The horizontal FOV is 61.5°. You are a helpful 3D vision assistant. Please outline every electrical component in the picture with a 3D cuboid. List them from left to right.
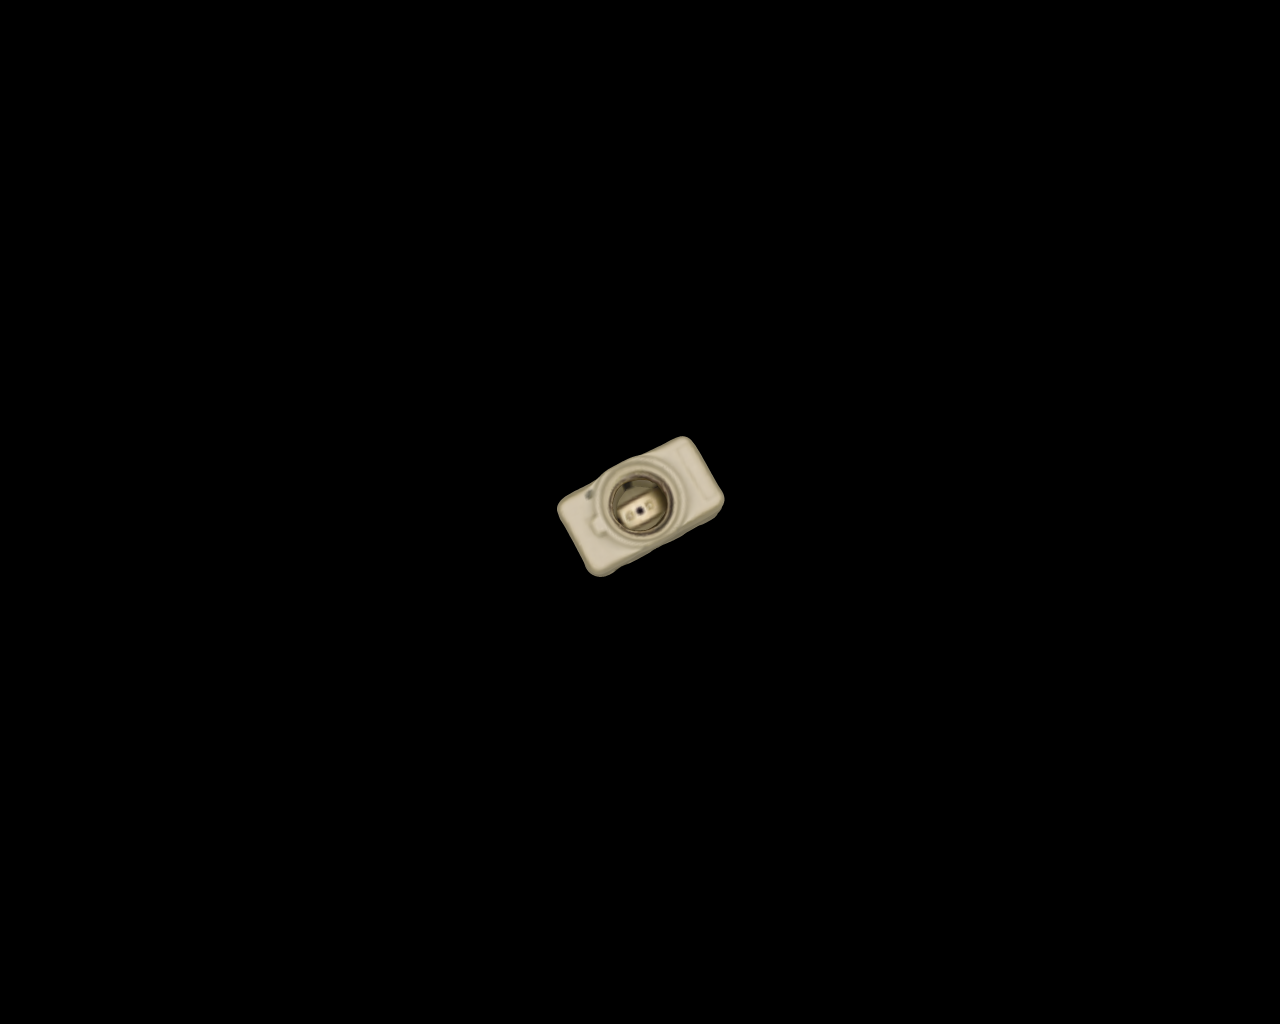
[{"bbox_3d":[0.001,-0.003,0.650,0.089,0.050,0.055,-28,-7,-4],"label":"electrical component"}]
